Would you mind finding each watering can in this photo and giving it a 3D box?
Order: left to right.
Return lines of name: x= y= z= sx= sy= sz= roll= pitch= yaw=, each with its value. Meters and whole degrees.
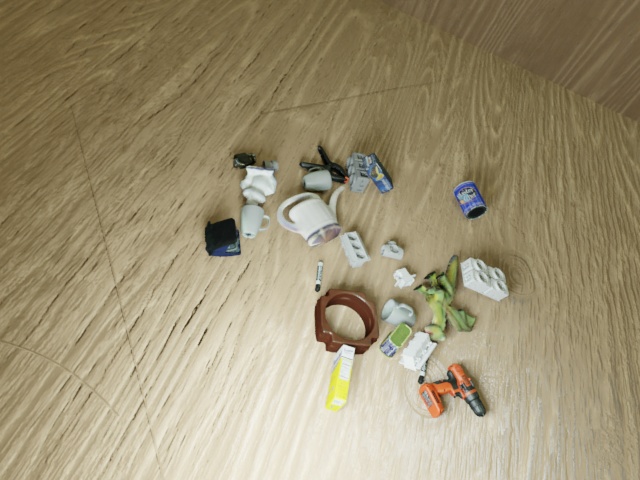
watering can: x=0.006 y=-0.098 z=1.951 sx=0.351 sy=0.101 sz=0.227 roll=-21 pitch=64 yaw=-32

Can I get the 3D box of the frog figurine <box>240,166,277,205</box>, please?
frog figurine: x=-0.235 y=-0.195 z=1.959 sx=0.137 sy=0.122 sz=0.160 roll=8 pitch=87 yaw=-26

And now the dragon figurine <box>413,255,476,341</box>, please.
dragon figurine: x=0.483 y=0.231 z=1.901 sx=0.416 sy=0.120 sz=0.243 roll=-33 pitch=88 yaw=-41
